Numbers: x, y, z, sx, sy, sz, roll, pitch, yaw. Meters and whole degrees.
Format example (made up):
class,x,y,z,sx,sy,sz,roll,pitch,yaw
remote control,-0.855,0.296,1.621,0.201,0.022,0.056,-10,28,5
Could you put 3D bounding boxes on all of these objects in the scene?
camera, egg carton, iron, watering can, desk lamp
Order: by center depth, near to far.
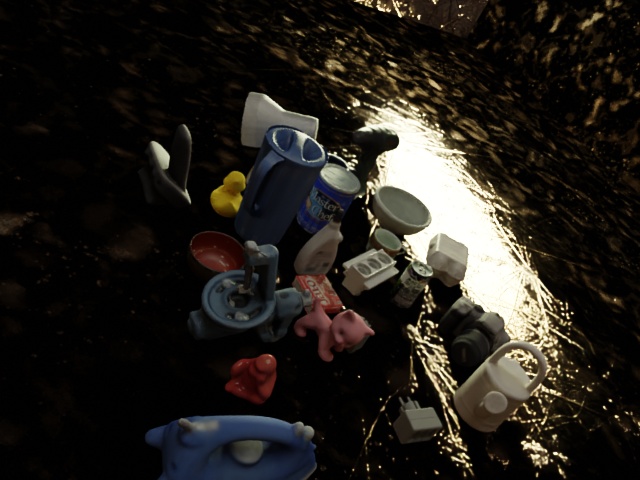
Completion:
class,x,y,z,sx,sy,sz,roll,pitch,yaw
iron,-0.095,0.280,0.775,0.259,0.141,0.118,8,40,-28
watering can,0.340,0.268,1.058,0.101,0.194,0.173,27,35,-4
camera,0.323,0.199,1.215,0.143,0.100,0.137,42,36,17
desk lamp,-0.104,-0.217,1.334,0.203,0.213,0.118,23,35,-9
egg carton,0.315,0.046,1.431,0.107,0.069,0.150,28,35,-2

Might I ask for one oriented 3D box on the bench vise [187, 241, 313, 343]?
class,x,y,z,sx,sy,sz,roll,pitch,yaw
bench vise,-0.101,0.077,0.958,0.208,0.219,0.121,-15,54,-46

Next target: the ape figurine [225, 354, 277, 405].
class,x,y,z,sx,sy,sz,roll,pitch,yaw
ape figurine,-0.098,0.212,0.902,0.076,0.092,0.077,-4,47,-39

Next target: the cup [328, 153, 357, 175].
class,x,y,z,sx,sy,sz,roll,pitch,yaw
cup,0.028,-0.157,1.458,0.118,0.095,0.091,10,39,-26

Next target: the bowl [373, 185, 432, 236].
class,x,y,z,sx,sy,sz,roll,pitch,yaw
bowl,0.201,-0.064,1.483,0.168,0.074,0.167,19,36,-14

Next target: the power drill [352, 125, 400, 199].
class,x,y,z,sx,sy,sz,roll,pitch,yaw
power drill,0.117,-0.210,1.489,0.075,0.208,0.230,41,36,16

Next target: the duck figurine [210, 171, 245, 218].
class,x,y,z,sx,sy,sz,roll,pitch,yaw
duck figurine,-0.191,-0.107,1.244,0.078,0.086,0.104,18,36,-16

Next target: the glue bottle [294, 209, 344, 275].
class,x,y,z,sx,sy,sz,roll,pitch,yaw
glue bottle,0.011,0.004,1.173,0.078,0.173,0.037,5,41,-31

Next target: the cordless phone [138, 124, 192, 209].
class,x,y,z,sx,sy,sz,roll,pitch,yaw
cordless phone,-0.297,-0.170,1.160,0.094,0.185,0.147,-2,45,-37

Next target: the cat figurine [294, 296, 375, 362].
class,x,y,z,sx,sy,sz,roll,pitch,yaw
cat figurine,0.030,0.155,1.044,0.127,0.117,0.067,40,36,15
